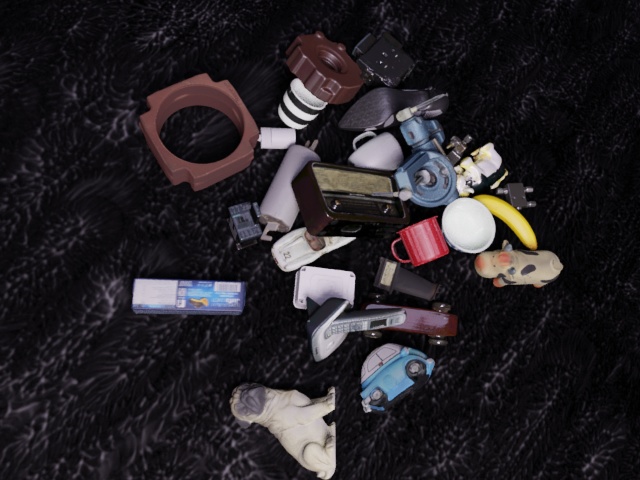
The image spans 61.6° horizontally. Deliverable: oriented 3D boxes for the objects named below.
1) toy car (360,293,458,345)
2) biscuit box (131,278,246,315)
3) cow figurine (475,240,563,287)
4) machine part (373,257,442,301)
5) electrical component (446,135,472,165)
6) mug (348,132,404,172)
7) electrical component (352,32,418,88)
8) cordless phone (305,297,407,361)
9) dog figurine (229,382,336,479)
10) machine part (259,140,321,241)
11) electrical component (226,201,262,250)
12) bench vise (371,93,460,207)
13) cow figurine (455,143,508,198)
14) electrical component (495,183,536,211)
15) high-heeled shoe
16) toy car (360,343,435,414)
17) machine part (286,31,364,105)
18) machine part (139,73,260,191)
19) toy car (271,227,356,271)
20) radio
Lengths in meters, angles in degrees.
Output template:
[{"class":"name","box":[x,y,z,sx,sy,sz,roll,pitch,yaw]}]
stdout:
[{"class":"toy car","box":[0.178,0.161,1.090,0.202,0.053,0.089,7,78,-6]},{"class":"biscuit box","box":[-0.243,0.107,1.006,0.203,0.063,0.059,3,74,-12]},{"class":"cow figurine","box":[0.418,0.055,1.134,0.195,0.127,0.085,3,72,-14]},{"class":"machine part","box":[0.181,0.088,1.120,0.139,0.039,0.084,18,64,-5]},{"class":"electrical component","box":[0.287,-0.190,1.193,0.045,0.102,0.078,39,45,-2]},{"class":"mug","box":[0.108,-0.183,1.158,0.107,0.080,0.109,-30,73,-14]},{"class":"electrical component","box":[0.141,-0.408,1.237,0.134,0.058,0.115,40,68,0]},{"class":"cordless phone","box":[0.066,0.161,1.006,0.184,0.146,0.089,-5,56,1]},{"class":"dog figurine","box":[-0.066,0.344,0.973,0.191,0.121,0.172,-2,72,1]},{"class":"machine part","box":[-0.063,-0.105,1.098,0.079,0.079,0.243,25,72,-5]},{"class":"electrical component","box":[-0.144,-0.032,1.037,0.048,0.119,0.075,-19,82,-18]},{"class":"bench vise","box":[0.199,-0.152,1.069,0.240,0.129,0.223,-42,118,-50]},{"class":"cow figurine","box":[0.343,-0.137,1.205,0.167,0.068,0.098,-38,92,-18]},{"class":"electrical component","box":[0.451,-0.099,1.239,0.094,0.021,0.063,-2,76,-14]},{"class":"high-heeled shoe","box":[0.169,-0.287,1.222,0.249,0.145,0.086,-16,78,13]},{"class":"toy car","box":[0.135,0.256,1.037,0.162,0.109,0.103,-32,61,-7]},{"class":"machine part","box":[0.013,-0.372,1.160,0.179,0.056,0.179,22,46,-25]},{"class":"machine part","box":[-0.241,-0.216,1.084,0.201,0.087,0.201,-30,82,-19]},{"class":"toy car","box":[-0.002,-0.003,1.093,0.202,0.056,0.073,-27,82,-18]},{"class":"radio","box":[0.066,-0.075,1.069,0.229,0.073,0.131,2,61,-35]}]
